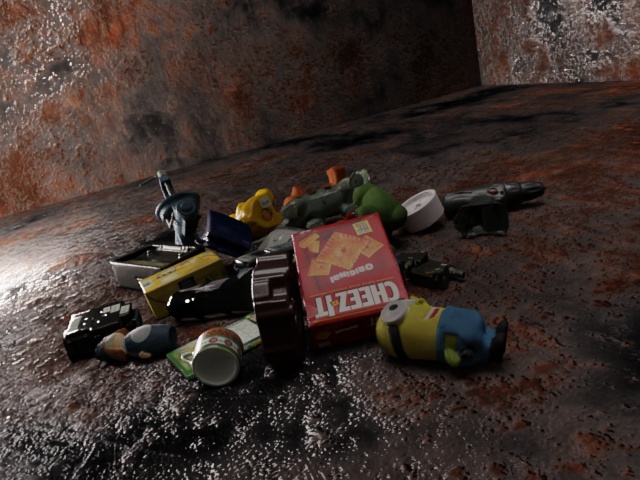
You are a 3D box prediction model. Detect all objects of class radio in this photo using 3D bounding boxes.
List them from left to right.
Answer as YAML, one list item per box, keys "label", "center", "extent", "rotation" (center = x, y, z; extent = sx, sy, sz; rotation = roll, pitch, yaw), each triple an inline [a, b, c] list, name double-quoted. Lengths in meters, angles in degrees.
- label: "radio"
  center: [-0.384, 0.064, 1.296]
  extent: [0.230, 0.073, 0.131]
  rotation: [4, 25, 39]

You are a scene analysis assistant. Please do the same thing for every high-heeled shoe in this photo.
- label: "high-heeled shoe"
  center: [-0.175, 0.111, 1.071]
  extent: [0.249, 0.086, 0.145]
  rotation: [-7, -10, -27]

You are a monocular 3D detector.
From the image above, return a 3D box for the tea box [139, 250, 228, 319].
- label: "tea box"
  center: [-0.288, 0.092, 1.146]
  extent: [0.170, 0.068, 0.098]
  rotation: [-24, 21, -18]

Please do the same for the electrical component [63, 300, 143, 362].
- label: "electrical component"
  center: [-0.415, 0.171, 1.040]
  extent: [0.134, 0.058, 0.115]
  rotation: [-16, 21, -9]

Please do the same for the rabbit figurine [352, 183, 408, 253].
- label: "rabbit figurine"
  center: [0.108, -0.015, 1.175]
  extent: [0.170, 0.121, 0.159]
  rotation: [-43, 38, -5]

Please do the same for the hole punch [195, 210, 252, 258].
- label: "hole punch"
  center: [-0.218, -0.009, 1.250]
  extent: [0.142, 0.092, 0.116]
  rotation: [25, -2, -23]

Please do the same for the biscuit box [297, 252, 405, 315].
- label: "biscuit box"
  center: [0.053, 0.079, 0.989]
  extent: [0.203, 0.059, 0.063]
  rotation: [-13, 19, 0]

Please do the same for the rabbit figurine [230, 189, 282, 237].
- label: "rabbit figurine"
  center: [-0.202, -0.042, 1.468]
  extent: [0.173, 0.121, 0.162]
  rotation: [-14, 23, 45]

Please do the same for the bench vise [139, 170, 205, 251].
- label: "bench vise"
  center: [-0.376, -0.076, 1.428]
  extent: [0.129, 0.241, 0.223]
  rotation: [-25, -20, -14]

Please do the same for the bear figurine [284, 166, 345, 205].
- label: "bear figurine"
  center: [-0.022, -0.134, 1.551]
  extent: [0.196, 0.131, 0.120]
  rotation: [-8, 3, -2]

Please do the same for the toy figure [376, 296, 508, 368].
- label: "toy figure"
  center: [0.163, 0.132, 0.741]
  extent: [0.180, 0.089, 0.082]
  rotation: [9, 0, 28]

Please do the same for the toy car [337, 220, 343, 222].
- label: "toy car"
  center: [-0.003, -0.004, 1.271]
  extent: [0.202, 0.056, 0.073]
  rotation: [-11, 12, 3]

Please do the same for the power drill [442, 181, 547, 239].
- label: "power drill"
  center: [0.384, -0.079, 1.195]
  extent: [0.232, 0.085, 0.207]
  rotation: [-6, 24, 23]

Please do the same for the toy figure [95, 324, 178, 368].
- label: "toy figure"
  center: [-0.331, 0.182, 0.951]
  extent: [0.155, 0.057, 0.064]
  rotation: [-11, 13, 8]

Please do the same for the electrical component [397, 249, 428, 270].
- label: "electrical component"
  center: [0.179, 0.042, 1.070]
  extent: [0.063, 0.021, 0.094]
  rotation: [-1, 23, 33]

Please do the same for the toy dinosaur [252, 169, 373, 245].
- label: "toy dinosaur"
  center: [0.005, -0.084, 1.403]
  extent: [0.405, 0.131, 0.192]
  rotation: [-18, 4, -4]

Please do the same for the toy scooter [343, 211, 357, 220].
- label: "toy scooter"
  center: [0.037, 0.015, 1.068]
  extent: [0.184, 0.135, 0.075]
  rotation: [-13, 20, 4]

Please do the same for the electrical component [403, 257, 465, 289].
- label: "electrical component"
  center: [0.201, 0.056, 0.979]
  extent: [0.078, 0.045, 0.102]
  rotation: [-25, 22, -27]

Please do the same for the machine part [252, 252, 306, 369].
- label: "machine part"
  center: [-0.059, 0.105, 0.830]
  extent: [0.056, 0.179, 0.179]
  rotation: [-8, 19, 3]

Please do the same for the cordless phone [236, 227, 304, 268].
- label: "cordless phone"
  center: [-0.113, 0.031, 1.140]
  extent: [0.184, 0.088, 0.147]
  rotation: [-13, 15, -39]
